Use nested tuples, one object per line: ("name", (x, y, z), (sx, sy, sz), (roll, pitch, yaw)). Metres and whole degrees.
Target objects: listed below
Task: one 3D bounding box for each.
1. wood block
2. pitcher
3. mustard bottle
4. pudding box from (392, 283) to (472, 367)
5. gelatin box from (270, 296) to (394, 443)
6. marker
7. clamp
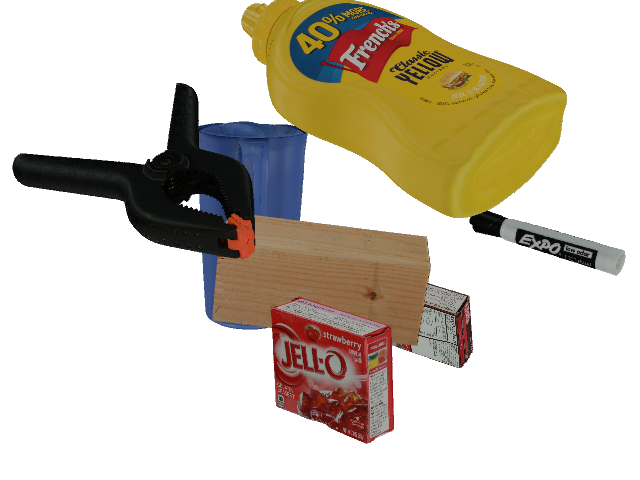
("wood block", (0.001, 0.038, 1.081), (0.206, 0.091, 0.090), (8, 20, 0))
("pitcher", (-0.084, -0.018, 1.281), (0.145, 0.243, 0.148), (12, 17, 38))
("mustard bottle", (0.029, -0.086, 0.576), (0.192, 0.058, 0.096), (33, 53, 31))
("pudding box", (0.117, 0.090, 1.226), (0.114, 0.090, 0.039), (15, 46, 27))
("gelatin box", (0.006, 0.083, 0.697), (0.030, 0.073, 0.089), (-18, 23, -42))
("marker", (0.165, -0.001, 0.791), (0.121, 0.020, 0.020), (19, 11, 33))
("clamp", (-0.109, -0.052, 0.804), (0.210, 0.036, 0.164), (29, 51, 35))
